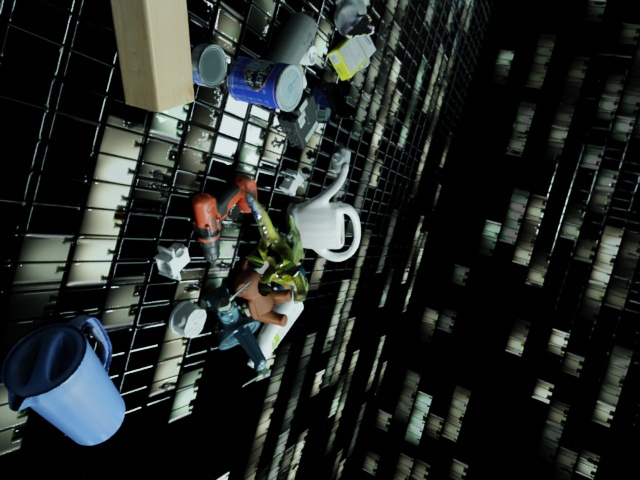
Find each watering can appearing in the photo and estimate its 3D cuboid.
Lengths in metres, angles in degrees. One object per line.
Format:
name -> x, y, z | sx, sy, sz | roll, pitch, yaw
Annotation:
watering can -> 0.005, -0.076, 1.515 | 0.106, 0.224, 0.340 | -76, 162, -53

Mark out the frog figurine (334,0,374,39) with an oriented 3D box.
frog figurine -> 0.091, -0.672, 1.486 | 0.137, 0.121, 0.161 | 2, 68, -56

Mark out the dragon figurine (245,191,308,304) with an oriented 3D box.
dragon figurine -> -0.103, 0.016, 1.385 | 0.247, 0.122, 0.403 | -76, 155, -63
